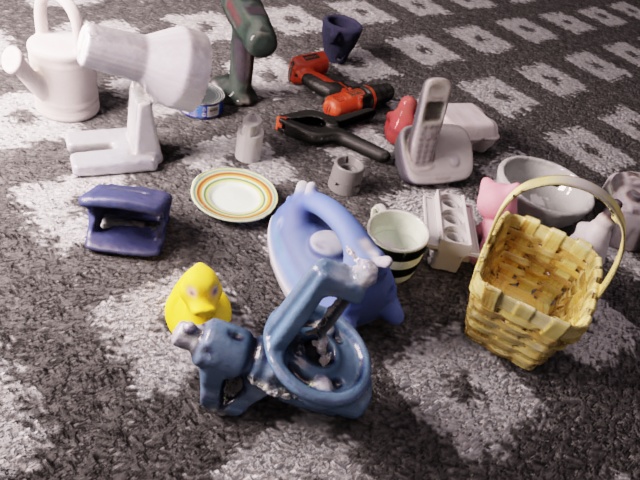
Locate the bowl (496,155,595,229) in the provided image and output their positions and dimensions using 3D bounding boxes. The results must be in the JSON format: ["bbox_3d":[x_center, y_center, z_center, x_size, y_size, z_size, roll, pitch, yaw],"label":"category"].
[{"bbox_3d":[0.372,-0.070,0.980,0.167,0.075,0.167,9,41,-7],"label":"bowl"}]

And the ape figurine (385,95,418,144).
[{"bbox_3d":[0.161,-0.230,1.086,0.077,0.092,0.076,37,45,24],"label":"ape figurine"}]

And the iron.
[{"bbox_3d":[0.007,0.003,0.736,0.119,0.141,0.257,-16,49,-31],"label":"iron"}]

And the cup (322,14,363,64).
[{"bbox_3d":[0.039,-0.444,1.292,0.091,0.095,0.118,20,41,7],"label":"cup"}]

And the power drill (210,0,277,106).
[{"bbox_3d":[-0.152,-0.371,1.064,0.076,0.208,0.229,-12,47,-28],"label":"power drill"}]

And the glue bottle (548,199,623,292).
[{"bbox_3d":[0.379,0.010,0.814,0.037,0.173,0.078,2,42,-14],"label":"glue bottle"}]

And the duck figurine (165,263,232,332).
[{"bbox_3d":[-0.140,0.063,0.665,0.078,0.086,0.104,-2,43,-18],"label":"duck figurine"}]

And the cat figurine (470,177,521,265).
[{"bbox_3d":[0.272,-0.034,0.876,0.067,0.118,0.128,10,40,-5],"label":"cat figurine"}]

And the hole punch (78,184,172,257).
[{"bbox_3d":[-0.252,-0.042,0.748,0.109,0.091,0.101,7,41,-9],"label":"hole punch"}]

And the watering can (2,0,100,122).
[{"bbox_3d":[-0.411,-0.291,0.906,0.101,0.194,0.173,14,40,0],"label":"watering can"}]

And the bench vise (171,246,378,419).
[{"bbox_3d":[-0.033,0.100,0.552,0.208,0.220,0.121,-2,43,-19],"label":"bench vise"}]

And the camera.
[{"bbox_3d":[0.569,-0.053,0.999,0.136,0.101,0.143,16,40,2],"label":"camera"}]

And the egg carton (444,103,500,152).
[{"bbox_3d":[0.271,-0.219,1.125,0.151,0.069,0.107,-7,45,-24],"label":"egg carton"}]

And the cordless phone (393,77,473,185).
[{"bbox_3d":[0.210,-0.188,0.981,0.148,0.185,0.094,-9,46,-25],"label":"cordless phone"}]

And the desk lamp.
[{"bbox_3d":[-0.268,-0.211,0.841,0.204,0.213,0.117,-10,46,-26],"label":"desk lamp"}]
